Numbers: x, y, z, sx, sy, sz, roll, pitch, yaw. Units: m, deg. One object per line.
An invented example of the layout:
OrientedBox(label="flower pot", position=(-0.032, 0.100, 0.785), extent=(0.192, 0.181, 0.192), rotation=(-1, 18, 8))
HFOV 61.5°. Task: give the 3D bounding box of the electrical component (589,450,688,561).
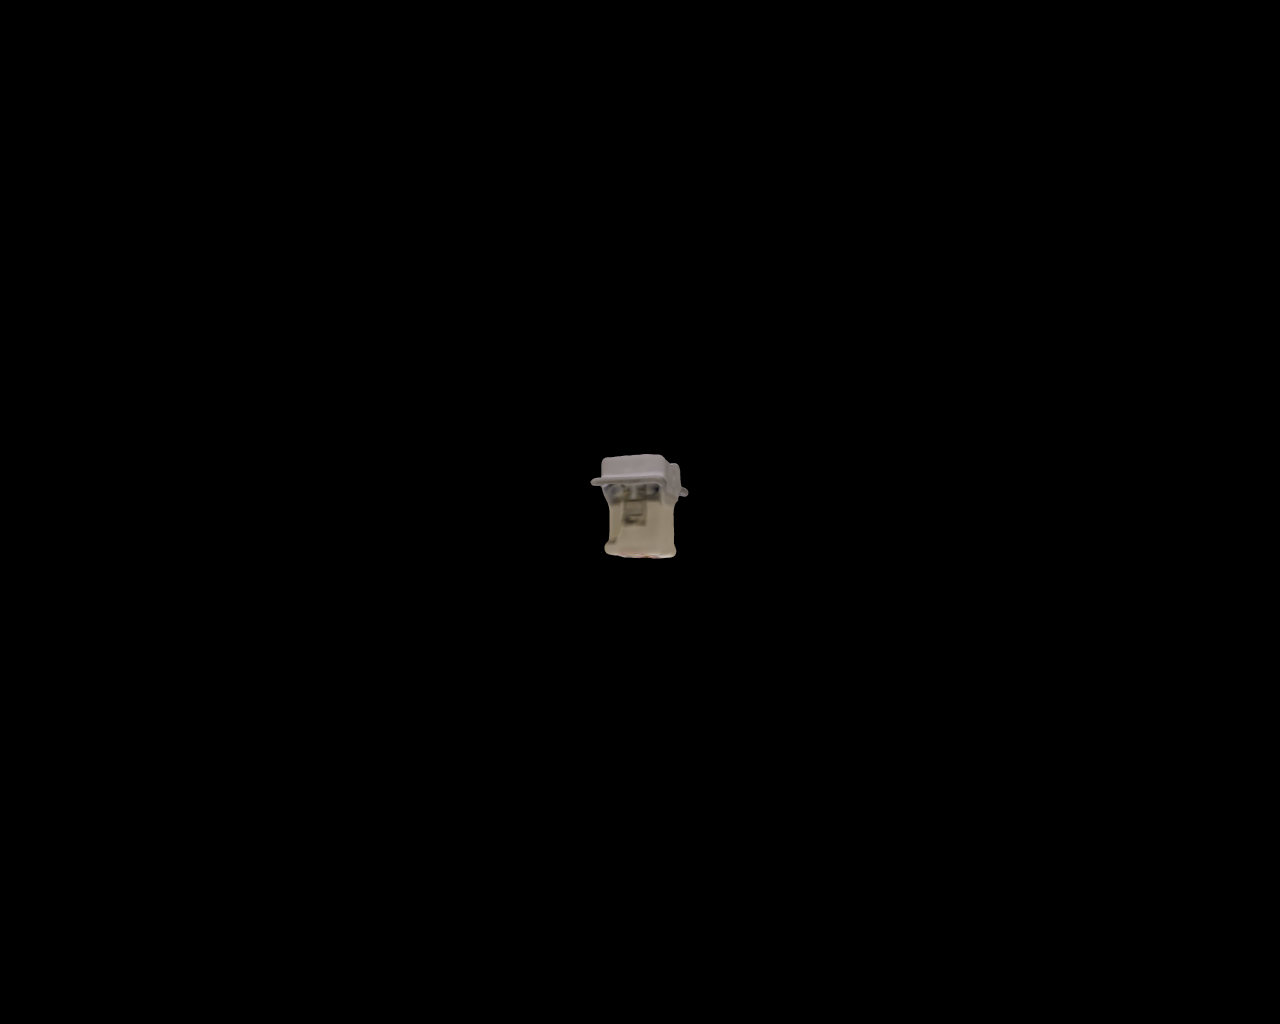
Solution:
OrientedBox(label="electrical component", position=(0.001, -0.003, 0.650), extent=(0.042, 0.063, 0.081), rotation=(-1, -5, 15))
